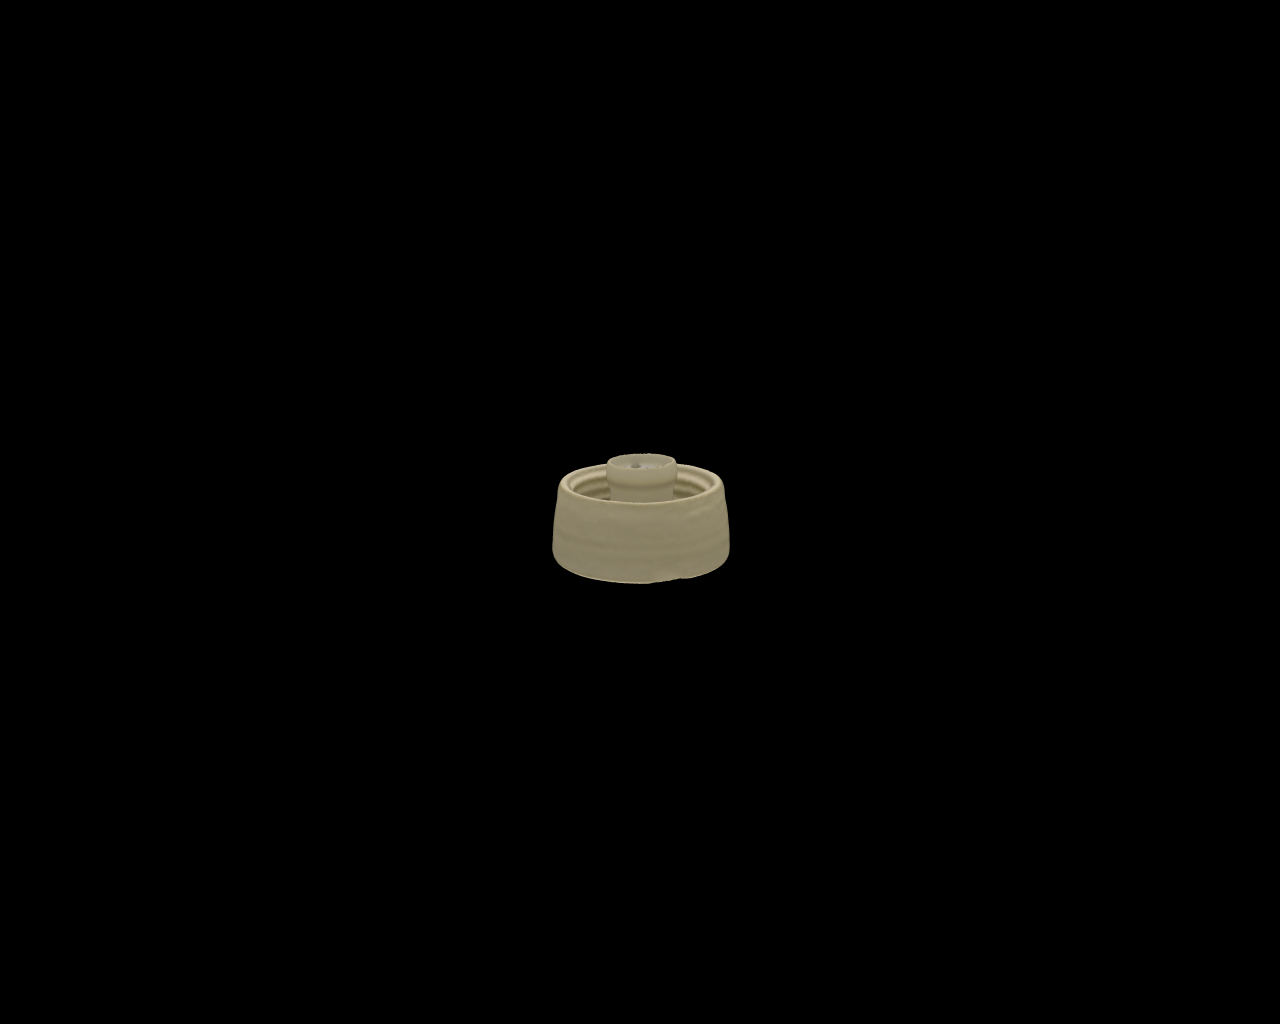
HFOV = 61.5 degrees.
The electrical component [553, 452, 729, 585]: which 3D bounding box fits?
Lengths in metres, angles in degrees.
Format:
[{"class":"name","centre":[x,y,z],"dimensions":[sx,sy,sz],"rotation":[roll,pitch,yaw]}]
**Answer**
[{"class":"electrical component","centre":[0.001,-0.003,0.650],"dimensions":[0.108,0.060,0.108],"rotation":[0,16,0]}]
